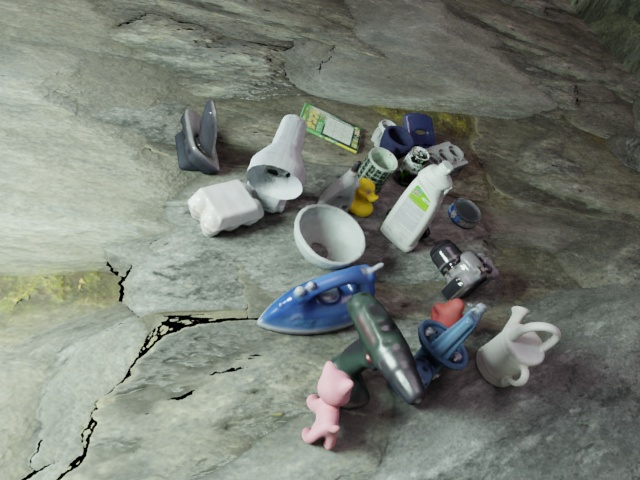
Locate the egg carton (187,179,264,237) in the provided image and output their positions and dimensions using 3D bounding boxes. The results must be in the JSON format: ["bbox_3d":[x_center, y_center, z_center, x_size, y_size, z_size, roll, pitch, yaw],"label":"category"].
[{"bbox_3d":[-0.198,-0.068,1.213,0.151,0.069,0.107,-21,65,-39],"label":"egg carton"}]

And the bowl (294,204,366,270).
[{"bbox_3d":[0.012,0.005,1.261,0.168,0.074,0.167,15,48,-17],"label":"bowl"}]

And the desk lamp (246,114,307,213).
[{"bbox_3d":[-0.094,-0.155,1.240,0.118,0.213,0.203,21,46,-11],"label":"desk lamp"}]

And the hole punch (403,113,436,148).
[{"bbox_3d":[0.281,-0.303,1.649,0.109,0.091,0.101,-3,55,-30],"label":"hole punch"}]

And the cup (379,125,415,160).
[{"bbox_3d":[0.192,-0.241,1.548,0.091,0.095,0.118,32,45,0],"label":"cup"}]

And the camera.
[{"bbox_3d":[0.342,0.058,1.376,0.143,0.100,0.136,-17,63,-37],"label":"camera"}]

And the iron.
[{"bbox_3d":[0.009,0.106,1.129,0.259,0.141,0.118,-11,60,-35],"label":"iron"}]

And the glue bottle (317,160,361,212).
[{"bbox_3d":[0.056,-0.121,1.320,0.078,0.173,0.037,1,53,-27],"label":"glue bottle"}]

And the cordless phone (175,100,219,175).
[{"bbox_3d":[-0.252,-0.250,1.253,0.094,0.185,0.147,-2,55,-29],"label":"cordless phone"}]

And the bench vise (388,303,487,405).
[{"bbox_3d":[0.240,0.221,1.103,0.121,0.219,0.207,30,45,-3],"label":"bench vise"}]

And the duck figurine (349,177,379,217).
[{"bbox_3d":[0.098,-0.118,1.401,0.104,0.086,0.078,43,46,10],"label":"duck figurine"}]

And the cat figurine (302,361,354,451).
[{"bbox_3d":[0.022,0.285,1.004,0.067,0.117,0.128,17,47,-15],"label":"cat figurine"}]

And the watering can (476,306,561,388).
[{"bbox_3d":[0.424,0.222,1.219,0.101,0.194,0.172,3,52,-26],"label":"watering can"}]

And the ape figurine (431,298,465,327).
[{"bbox_3d":[0.290,0.163,1.268,0.078,0.092,0.076,39,46,7],"label":"ape figurine"}]

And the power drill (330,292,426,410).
[{"bbox_3d":[0.091,0.221,1.031,0.076,0.208,0.229,-3,55,-30],"label":"power drill"}]
